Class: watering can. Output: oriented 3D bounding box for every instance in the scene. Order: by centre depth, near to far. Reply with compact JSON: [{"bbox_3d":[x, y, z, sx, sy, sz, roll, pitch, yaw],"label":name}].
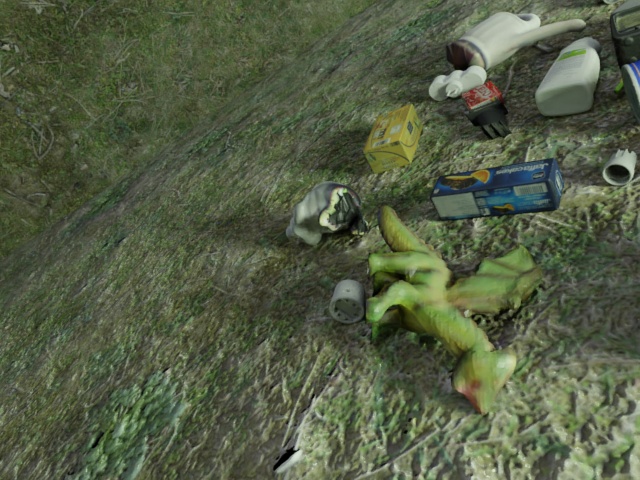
[{"bbox_3d":[0.452,-0.490,1.268,0.225,0.102,0.353,-35,28,-2],"label":"watering can"}]

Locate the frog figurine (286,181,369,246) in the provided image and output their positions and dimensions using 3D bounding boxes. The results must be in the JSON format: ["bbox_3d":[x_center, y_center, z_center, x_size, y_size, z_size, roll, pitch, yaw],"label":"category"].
[{"bbox_3d":[0.003,-0.052,1.031,0.138,0.122,0.159,-12,4,-37],"label":"frog figurine"}]

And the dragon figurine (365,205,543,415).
[{"bbox_3d":[0.186,0.054,0.737,0.242,0.119,0.420,-4,38,14],"label":"dragon figurine"}]
